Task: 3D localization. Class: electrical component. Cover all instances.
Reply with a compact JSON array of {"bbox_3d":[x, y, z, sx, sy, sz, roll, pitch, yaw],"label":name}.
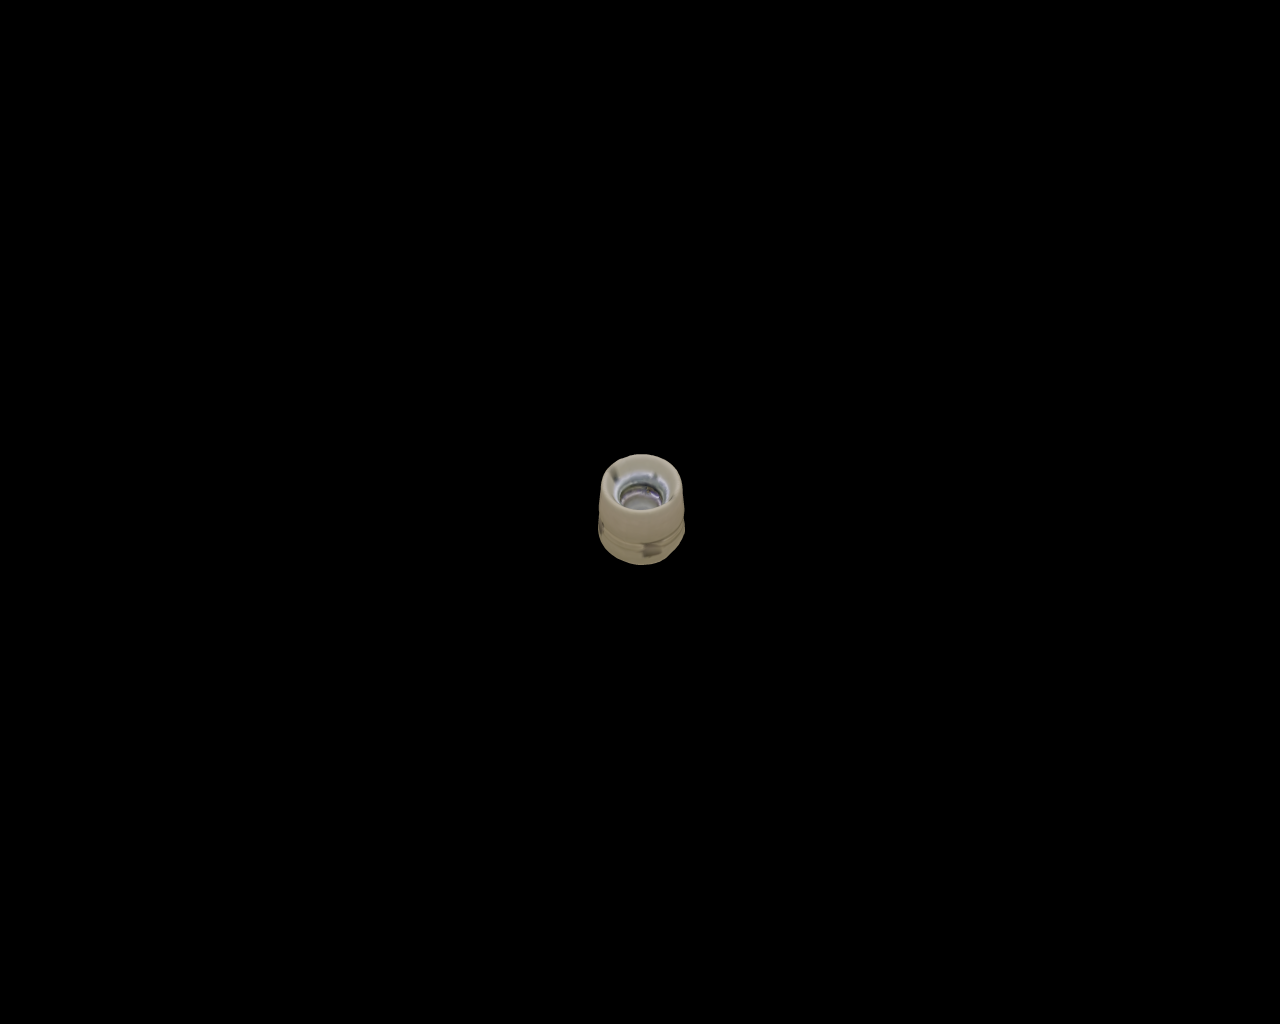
[{"bbox_3d":[0.001,-0.003,0.650,0.055,0.055,0.047,0,-40,0],"label":"electrical component"}]
